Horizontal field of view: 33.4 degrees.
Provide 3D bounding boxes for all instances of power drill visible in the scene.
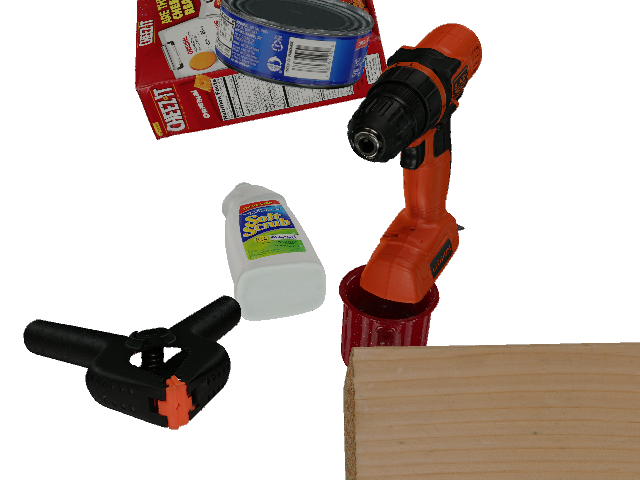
[{"bbox_3d":[0.068,-0.049,0.791,0.057,0.188,0.184,18,37,21],"label":"power drill"}]

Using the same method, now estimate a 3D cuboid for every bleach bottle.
[{"bbox_3d":[-0.071,-0.002,1.226,0.102,0.068,0.251,-7,29,-14],"label":"bleach bottle"}]

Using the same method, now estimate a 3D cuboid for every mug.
[{"bbox_3d":[0.061,0.087,0.999,0.093,0.081,0.117,4,34,1],"label":"mug"}]

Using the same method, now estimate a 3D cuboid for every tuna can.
[{"bbox_3d":[-0.015,-0.113,0.593,0.086,0.034,0.086,9,25,-4],"label":"tuna can"}]

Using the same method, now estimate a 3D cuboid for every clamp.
[{"bbox_3d":[-0.108,0.078,0.740,0.164,0.036,0.210,-9,14,-23],"label":"clamp"}]

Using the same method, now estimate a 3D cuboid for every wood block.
[{"bbox_3d":[0.117,0.106,0.544,0.206,0.091,0.090,-1,-22,-2],"label":"wood block"}]

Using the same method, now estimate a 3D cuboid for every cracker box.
[{"bbox_3d":[-0.055,-0.184,0.970,0.214,0.164,0.072,-11,-44,4],"label":"cracker box"}]
